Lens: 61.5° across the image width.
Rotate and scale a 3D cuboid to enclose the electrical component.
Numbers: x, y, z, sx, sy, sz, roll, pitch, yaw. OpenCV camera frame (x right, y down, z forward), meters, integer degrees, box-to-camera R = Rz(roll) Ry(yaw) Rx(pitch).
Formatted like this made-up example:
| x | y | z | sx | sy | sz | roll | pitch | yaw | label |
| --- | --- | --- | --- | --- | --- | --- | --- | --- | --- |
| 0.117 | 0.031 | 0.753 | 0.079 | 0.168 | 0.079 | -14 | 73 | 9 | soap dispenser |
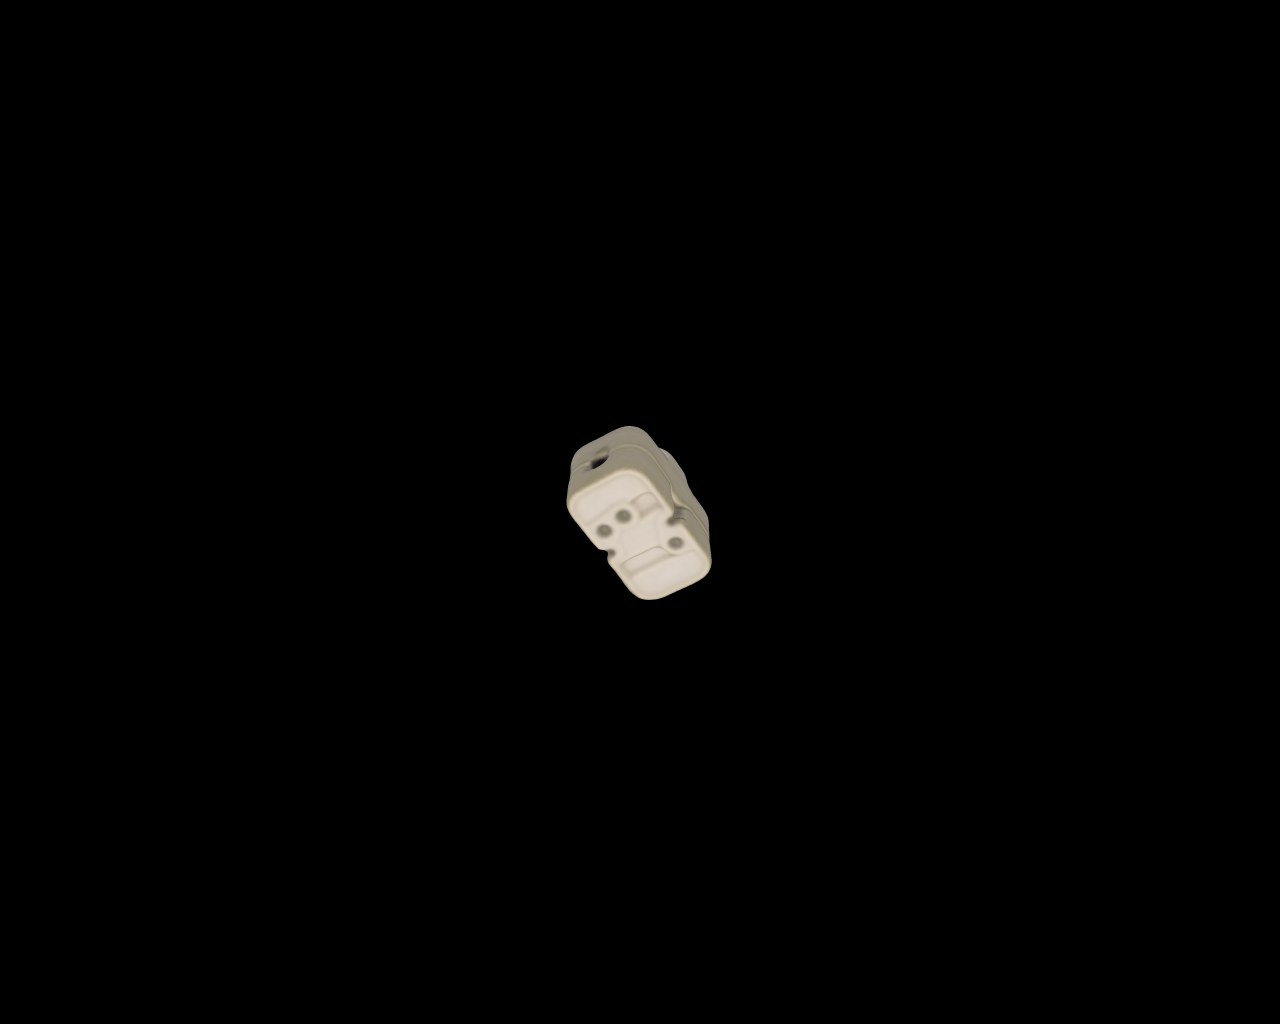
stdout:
| x | y | z | sx | sy | sz | roll | pitch | yaw | label |
| --- | --- | --- | --- | --- | --- | --- | --- | --- | --- |
| 0.001 | -0.003 | 0.650 | 0.053 | 0.095 | 0.059 | -27 | 32 | 18 | electrical component |
